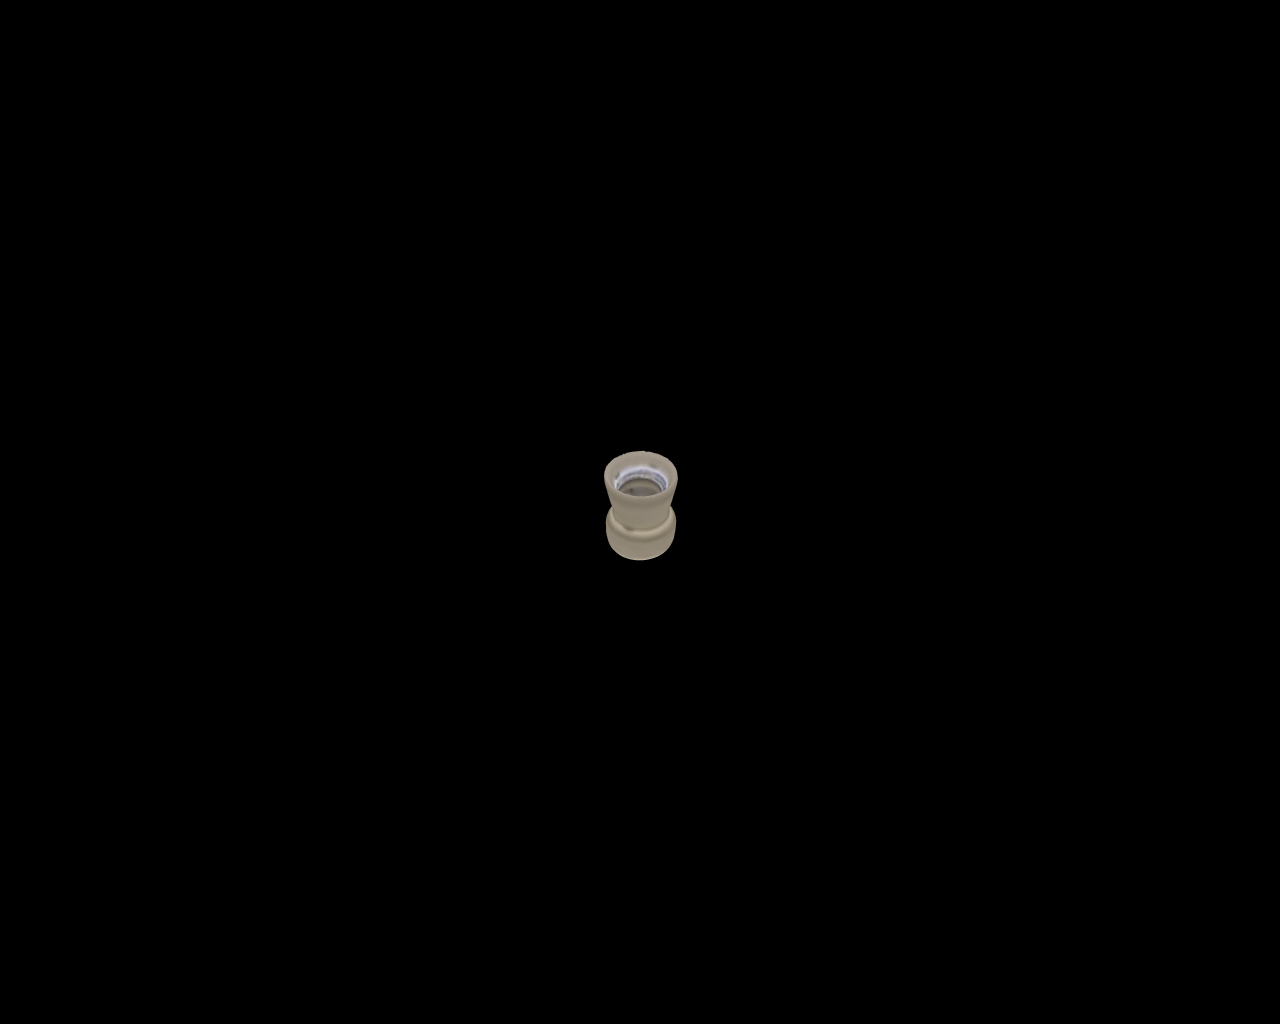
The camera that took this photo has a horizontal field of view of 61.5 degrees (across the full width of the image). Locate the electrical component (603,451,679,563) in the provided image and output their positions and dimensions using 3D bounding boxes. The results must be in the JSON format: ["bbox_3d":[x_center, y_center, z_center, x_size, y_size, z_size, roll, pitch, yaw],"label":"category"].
[{"bbox_3d":[0.001,-0.003,0.650,0.045,0.055,0.045,0,42,0],"label":"electrical component"}]
